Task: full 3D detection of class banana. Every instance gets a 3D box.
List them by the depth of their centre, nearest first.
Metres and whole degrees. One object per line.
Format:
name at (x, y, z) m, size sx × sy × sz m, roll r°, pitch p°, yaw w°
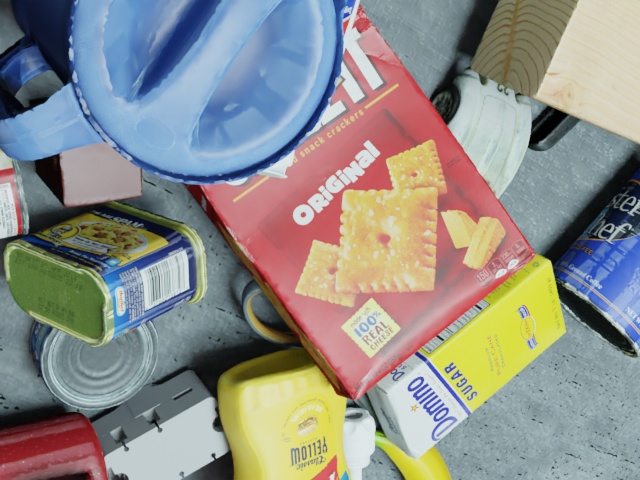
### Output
banana at (0.085, 0.237, 0.928) m, size 0.070 × 0.037 × 0.198 m, roll -8°, pitch 112°, yaw 9°

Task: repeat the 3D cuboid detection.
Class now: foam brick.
foam brick at (-0.149, -0.058, 0.676) m, size 0.051 × 0.078 × 0.053 m, roll -9°, pitch 112°, yaw -25°

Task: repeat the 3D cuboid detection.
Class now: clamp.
clamp at (0.227, -0.152, 0.852) m, size 0.171 × 0.039 × 0.120 m, roll -25°, pitch 123°, yaw -19°

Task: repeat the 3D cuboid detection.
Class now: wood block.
wood block at (0.228, -0.124, 0.789) m, size 0.205 × 0.090 × 0.091 m, roll 16°, pitch 104°, yaw -29°

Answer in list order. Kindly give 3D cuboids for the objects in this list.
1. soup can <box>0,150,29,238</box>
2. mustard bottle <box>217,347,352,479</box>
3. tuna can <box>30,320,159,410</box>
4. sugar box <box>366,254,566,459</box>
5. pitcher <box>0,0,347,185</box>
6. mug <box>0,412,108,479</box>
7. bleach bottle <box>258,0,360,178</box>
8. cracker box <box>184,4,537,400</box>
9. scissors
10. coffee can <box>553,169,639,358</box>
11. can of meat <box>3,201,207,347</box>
soup can at (-0.236, -0.026, 0.650) m, size 0.102 × 0.069 × 0.068 m, roll -13°, pitch 114°, yaw -21°
mustard bottle at (-0.020, 0.180, 0.779) m, size 0.096 × 0.058 × 0.191 m, roll -13°, pitch 104°, yaw -38°
tuna can at (-0.157, 0.075, 0.747) m, size 0.086 × 0.034 × 0.086 m, roll -9°, pitch 112°, yaw -23°
sugar box at (0.119, 0.090, 0.865) m, size 0.176 × 0.048 × 0.093 m, roll -39°, pitch 133°, yaw -17°
pitcher at (-0.104, -0.119, 0.578) m, size 0.149 × 0.243 × 0.145 m, roll 11°, pitch 103°, yaw -29°
mug at (-0.189, 0.164, 0.720) m, size 0.081 × 0.117 × 0.093 m, roll -10°, pitch 90°, yaw -29°
bleach bottle at (-0.007, -0.162, 0.662) m, size 0.102 × 0.068 × 0.251 m, roll 15°, pitch 85°, yaw -62°
cracker box at (0.020, -0.025, 0.726) m, size 0.164 × 0.072 × 0.213 m, roll -36°, pitch 93°, yaw -11°
scissors at (0.021, 0.075, 0.821) m, size 0.096 × 0.016 × 0.201 m, roll -38°, pitch 130°, yaw 15°
coffee can at (0.271, 0.013, 0.896) m, size 0.140 × 0.103 × 0.102 m, roll -48°, pitch 122°, yaw -3°
can of meat at (-0.138, 0.020, 0.680) m, size 0.083 × 0.102 × 0.057 m, roll -27°, pitch 126°, yaw -47°
